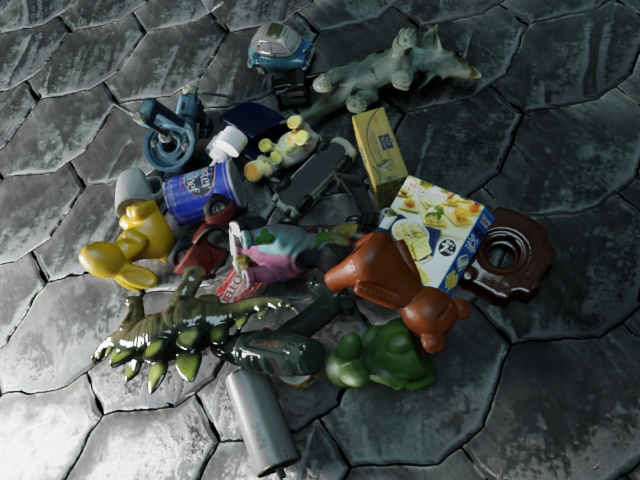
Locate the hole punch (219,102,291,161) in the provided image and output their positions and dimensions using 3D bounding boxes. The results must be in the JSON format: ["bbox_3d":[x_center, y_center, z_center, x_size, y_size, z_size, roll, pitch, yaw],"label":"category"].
[{"bbox_3d":[-0.139,-0.244,1.153,0.142,0.092,0.116,33,73,27],"label":"hole punch"}]

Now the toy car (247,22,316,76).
[{"bbox_3d":[-0.097,-0.439,1.224,0.162,0.102,0.109,15,71,20],"label":"toy car"}]

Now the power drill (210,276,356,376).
[{"bbox_3d":[-0.055,0.144,0.910,0.232,0.085,0.207,2,26,47],"label":"power drill"}]

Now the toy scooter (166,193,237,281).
[{"bbox_3d":[-0.201,0.012,1.047,0.135,0.075,0.184,37,95,-19],"label":"toy scooter"}]

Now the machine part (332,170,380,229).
[{"bbox_3d":[0.074,-0.080,1.027,0.039,0.084,0.139,-48,44,28],"label":"machine part"}]

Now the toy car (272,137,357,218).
[{"bbox_3d":[-0.010,-0.127,1.089,0.074,0.056,0.202,41,81,18],"label":"toy car"}]

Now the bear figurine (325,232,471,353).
[{"bbox_3d":[0.124,0.080,0.835,0.196,0.132,0.120,43,67,-5],"label":"bear figurine"}]

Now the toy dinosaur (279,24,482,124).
[{"bbox_3d":[0.115,-0.336,1.117,0.405,0.192,0.131,-14,100,21],"label":"toy dinosaur"}]

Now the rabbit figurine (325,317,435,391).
[{"bbox_3d":[0.083,0.203,0.878,0.170,0.159,0.121,-23,72,18],"label":"rabbit figurine"}]

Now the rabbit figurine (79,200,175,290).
[{"bbox_3d":[-0.379,0.024,1.054,0.173,0.122,0.162,-30,102,-38],"label":"rabbit figurine"}]

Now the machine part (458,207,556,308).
[{"bbox_3d":[0.319,0.028,0.945,0.179,0.056,0.179,-4,65,10],"label":"machine part"}]

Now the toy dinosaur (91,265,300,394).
[{"bbox_3d":[-0.232,0.150,0.918,0.472,0.105,0.199,-24,35,21],"label":"toy dinosaur"}]

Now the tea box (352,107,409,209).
[{"bbox_3d":[0.119,-0.160,1.051,0.068,0.098,0.170,-16,62,4],"label":"tea box"}]

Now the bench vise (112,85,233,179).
[{"bbox_3d":[-0.305,-0.236,1.112,0.129,0.240,0.223,20,88,16],"label":"bench vise"}]

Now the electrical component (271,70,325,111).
[{"bbox_3d":[-0.043,-0.331,1.179,0.119,0.074,0.048,-6,64,7],"label":"electrical component"}]

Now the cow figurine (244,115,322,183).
[{"bbox_3d":[-0.077,-0.174,1.113,0.167,0.098,0.068,-36,68,16],"label":"cow figurine"}]

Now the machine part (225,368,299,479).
[{"bbox_3d":[-0.099,0.299,0.899,0.079,0.079,0.243,-25,63,1],"label":"machine part"}]

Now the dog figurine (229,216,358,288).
[{"bbox_3d":[-0.042,0.014,0.960,0.219,0.192,0.108,-5,106,-19],"label":"dog figurine"}]

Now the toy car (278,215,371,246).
[{"bbox_3d":[-0.002,-0.003,1.032,0.202,0.053,0.089,1,70,11],"label":"toy car"}]

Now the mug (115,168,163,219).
[{"bbox_3d":[-0.387,-0.107,1.149,0.110,0.080,0.107,-26,55,7],"label":"mug"}]
